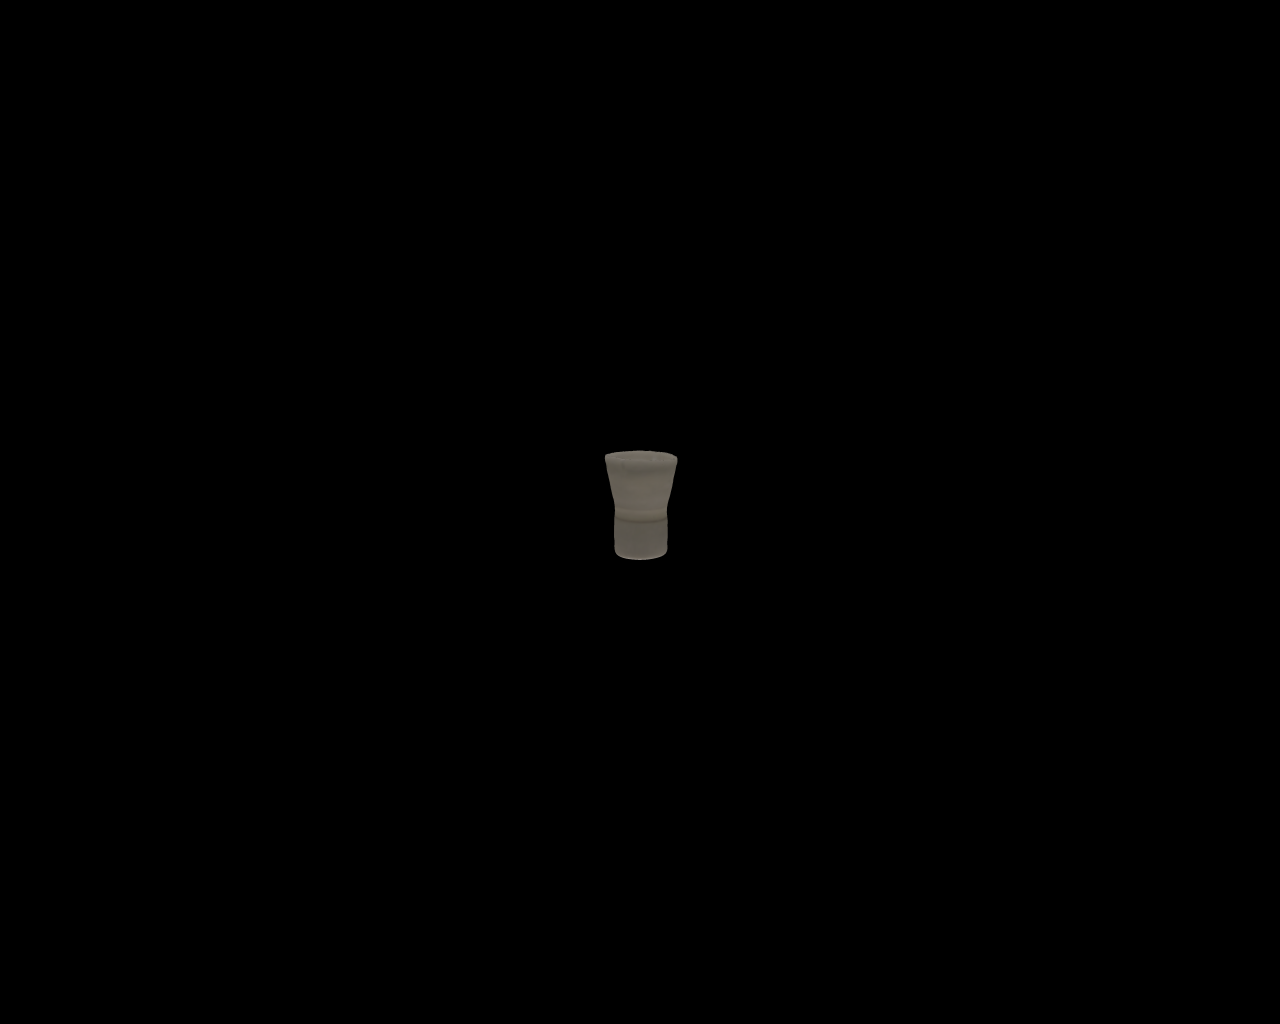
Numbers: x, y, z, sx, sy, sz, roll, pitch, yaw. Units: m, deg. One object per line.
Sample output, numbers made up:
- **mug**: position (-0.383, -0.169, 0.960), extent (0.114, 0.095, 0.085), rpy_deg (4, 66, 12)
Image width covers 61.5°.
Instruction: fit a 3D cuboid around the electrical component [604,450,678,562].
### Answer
- **electrical component**: position (0.001, -0.003, 0.650), extent (0.044, 0.065, 0.044), rpy_deg (0, 11, 0)
